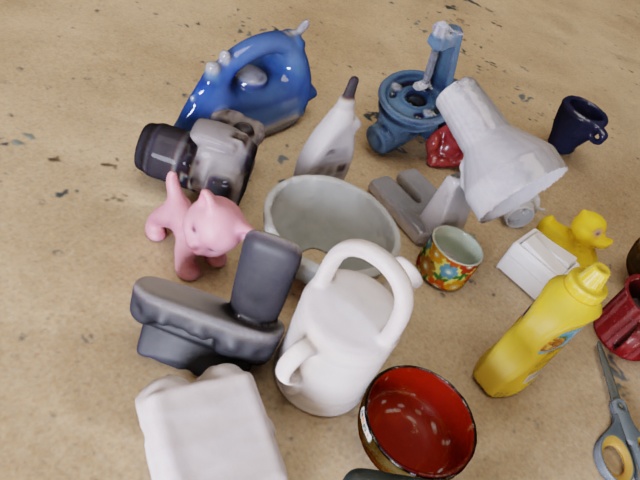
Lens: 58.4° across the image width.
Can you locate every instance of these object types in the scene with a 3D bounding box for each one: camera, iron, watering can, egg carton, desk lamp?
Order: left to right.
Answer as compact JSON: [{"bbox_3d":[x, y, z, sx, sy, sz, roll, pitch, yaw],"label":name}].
[{"bbox_3d":[-0.148,-0.114,0.713,0.137,0.101,0.143,18,43,-6],"label":"camera"},{"bbox_3d":[-0.089,0.176,0.476,0.107,0.069,0.150,-7,51,-28],"label":"egg carton"},{"bbox_3d":[-0.105,-0.230,0.816,0.118,0.141,0.259,39,45,16],"label":"iron"},{"bbox_3d":[0.029,0.071,0.539,0.101,0.194,0.173,27,43,5],"label":"watering can"},{"bbox_3d":[0.185,-0.086,0.745,0.118,0.213,0.202,-19,57,-35],"label":"desk lamp"}]

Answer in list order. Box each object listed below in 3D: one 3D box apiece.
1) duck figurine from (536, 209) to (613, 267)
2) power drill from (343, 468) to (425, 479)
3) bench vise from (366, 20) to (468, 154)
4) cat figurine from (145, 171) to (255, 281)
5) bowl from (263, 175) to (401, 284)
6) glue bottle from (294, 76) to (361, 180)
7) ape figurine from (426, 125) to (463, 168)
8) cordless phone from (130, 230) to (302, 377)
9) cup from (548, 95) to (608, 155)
[{"bbox_3d":[0.379,-0.009,0.845,0.104,0.086,0.078,40,46,17],"label":"duck figurine"},{"bbox_3d":[0.104,0.238,0.397,0.229,0.208,0.075,21,43,-3],"label":"power drill"},{"bbox_3d":[0.172,-0.250,0.896,0.121,0.219,0.208,33,44,10],"label":"bench vise"},{"bbox_3d":[-0.129,-0.022,0.619,0.067,0.117,0.127,-27,62,-39],"label":"cat figurine"},{"bbox_3d":[0.006,0.002,0.684,0.168,0.074,0.167,12,44,-12],"label":"bowl"},{"bbox_3d":[0.020,-0.141,0.758,0.078,0.173,0.037,-14,54,-33],"label":"glue bottle"},{"bbox_3d":[0.217,-0.163,0.923,0.077,0.092,0.076,31,44,8],"label":"ape figurine"},{"bbox_3d":[-0.093,0.041,0.522,0.147,0.185,0.094,18,43,-6],"label":"cordless phone"},{"bbox_3d":[0.478,-0.198,1.067,0.092,0.095,0.117,-1,48,-24],"label":"cup"}]
